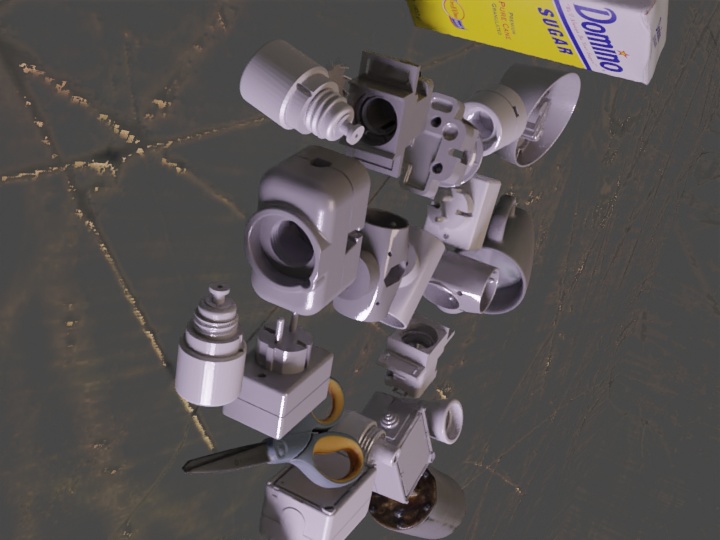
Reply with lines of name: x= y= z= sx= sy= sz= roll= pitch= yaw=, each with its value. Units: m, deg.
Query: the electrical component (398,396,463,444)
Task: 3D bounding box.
electrical component: x=0.064 y=0.146 z=1.069 sx=0.044 sy=0.065 sz=0.044 roll=-11 pitch=103 yaw=-58

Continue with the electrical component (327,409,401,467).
electrical component: x=0.004 y=0.150 z=0.931 sx=0.043 sy=0.062 sz=0.043 roll=-51 pitch=153 yaw=-39

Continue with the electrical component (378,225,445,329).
electrical component: x=0.032 y=-0.001 z=0.879 sx=0.077 sy=0.043 sz=0.079 roll=-63 pitch=158 yaw=-15

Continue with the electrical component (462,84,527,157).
electrical component: x=0.111 y=-0.129 z=0.937 sx=0.047 sy=0.055 sz=0.055 roll=-36 pitch=142 yaw=-49

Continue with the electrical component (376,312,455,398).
electrical component: x=0.051 y=0.082 z=1.010 sx=0.081 sy=0.042 sz=0.063 roll=-44 pitch=150 yaw=-46

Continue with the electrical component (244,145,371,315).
electrical component: x=-0.034 y=-0.023 z=0.682 sx=0.059 sy=0.054 sz=0.095 roll=-40 pitch=145 yaw=-52

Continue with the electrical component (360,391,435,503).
electrical component: x=0.025 y=0.160 z=1.004 sx=0.061 sy=0.061 sz=0.096 roll=-54 pitch=147 yaw=-34

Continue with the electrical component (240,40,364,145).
electrical component: x=-0.031 y=-0.095 z=0.597 sx=0.040 sy=0.078 sz=0.040 roll=-44 pitch=159 yaw=-22

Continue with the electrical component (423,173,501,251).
electrical component: x=0.084 y=-0.054 z=0.951 sx=0.077 sy=0.047 sz=0.065 roll=-8 pitch=116 yaw=-65

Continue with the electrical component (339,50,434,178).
electrical component: x=0.021 y=-0.111 z=0.749 sx=0.064 sy=0.042 sz=0.081 roll=-39 pitch=145 yaw=-56

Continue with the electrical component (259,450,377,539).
electrical component: x=-0.031 y=0.187 z=0.880 sx=0.096 sy=0.062 sz=0.061 roll=-35 pitch=142 yaw=-55

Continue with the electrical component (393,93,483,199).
electrical component: x=0.064 y=-0.096 z=0.850 sx=0.057 sy=0.058 sz=0.078 roll=4 pitch=106 yaw=-65

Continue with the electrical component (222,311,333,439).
electrical component: x=-0.053 y=0.061 z=0.727 sx=0.066 sy=0.047 sz=0.076 roll=-37 pitch=143 yaw=-54

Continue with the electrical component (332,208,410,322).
electrical component: x=0.000 y=0.000 z=0.803 sx=0.079 sy=0.043 sz=0.077 roll=-27 pitch=134 yaw=-60

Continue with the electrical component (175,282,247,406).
electrical component: x=-0.087 y=0.044 z=0.637 sx=0.040 sy=0.040 sz=0.078 roll=-35 pitch=141 yaw=-55

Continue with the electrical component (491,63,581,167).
electrical component: x=0.162 y=-0.148 z=1.027 sx=0.099 sy=0.064 sz=0.099 roll=-51 pitch=153 yaw=-39

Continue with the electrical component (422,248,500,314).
electrical component: x=0.083 y=0.015 z=0.973 sx=0.044 sy=0.077 sz=0.079 roll=-60 pitch=158 yaw=-22
